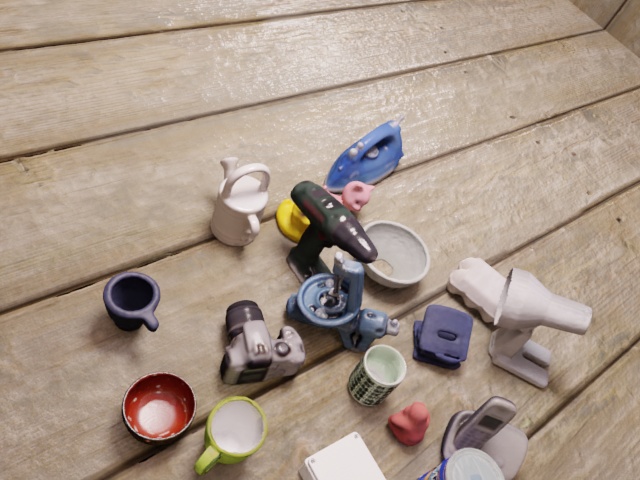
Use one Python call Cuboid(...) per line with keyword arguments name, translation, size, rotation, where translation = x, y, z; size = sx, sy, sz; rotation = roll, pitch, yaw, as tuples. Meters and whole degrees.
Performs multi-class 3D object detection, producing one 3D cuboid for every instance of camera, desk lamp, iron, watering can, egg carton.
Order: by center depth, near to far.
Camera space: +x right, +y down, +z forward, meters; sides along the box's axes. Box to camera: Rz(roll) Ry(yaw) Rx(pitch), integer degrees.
Cuboid(name="camera", translation=(-0.108, 0.172, 1.017), size=(0.143, 0.100, 0.136), rotation=(-3, 55, -23))
Cuboid(name="watering can", translation=(-0.159, -0.088, 1.141), size=(0.172, 0.194, 0.101), rotation=(44, 51, 15))
Cuboid(name="desk lamp", translation=(0.426, 0.171, 1.156), size=(0.203, 0.213, 0.118), rotation=(28, 48, 1))
Cuboid(name="egg carton", translation=(0.360, 0.110, 1.274), size=(0.150, 0.069, 0.107), rotation=(40, 50, 11))
Cuboid(name="iron", translation=(0.113, -0.212, 1.384), size=(0.118, 0.141, 0.259), rotation=(42, 50, 14))

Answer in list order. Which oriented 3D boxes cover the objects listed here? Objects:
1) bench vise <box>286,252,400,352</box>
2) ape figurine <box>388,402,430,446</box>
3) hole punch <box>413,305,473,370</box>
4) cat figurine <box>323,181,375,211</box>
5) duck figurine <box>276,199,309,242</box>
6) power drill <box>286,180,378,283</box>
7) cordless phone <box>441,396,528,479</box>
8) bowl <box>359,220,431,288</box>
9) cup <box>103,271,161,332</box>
Cuboid(name="bench vise", translation=(0.058, 0.105, 1.057), size=(0.208, 0.219, 0.121), rotation=(9, 50, -15))
Cuboid(name="ape figurine", translation=(0.165, 0.318, 1.016), size=(0.078, 0.092, 0.076), rotation=(11, 50, -13))
Cuboid(name="hole punch", translation=(0.249, 0.195, 1.148), size=(0.109, 0.091, 0.101), rotation=(16, 49, -9))
Cuboid(name="cat figurine", translation=(0.056, -0.096, 1.284), size=(0.128, 0.117, 0.067), rotation=(8, 51, -15))
Cuboid(name="duck figurine", translation=(-0.045, -0.056, 1.233), size=(0.078, 0.086, 0.104), rotation=(-23, 64, -34))
Cuboid(name="power drill", translation=(0.010, 0.004, 1.126), size=(0.076, 0.208, 0.229), rotation=(-22, 64, -33))
Cuboid(name="cordless phone", translation=(0.308, 0.340, 0.994), size=(0.147, 0.185, 0.094), rotation=(19, 49, -6))
Cuboid(name="bowl", translation=(0.150, 0.043, 1.240), size=(0.168, 0.074, 0.167), rotation=(11, 50, -13))
Cuboid(name="cup", translation=(-0.314, 0.124, 0.977), size=(0.092, 0.095, 0.117), rotation=(-31, 69, -37))
